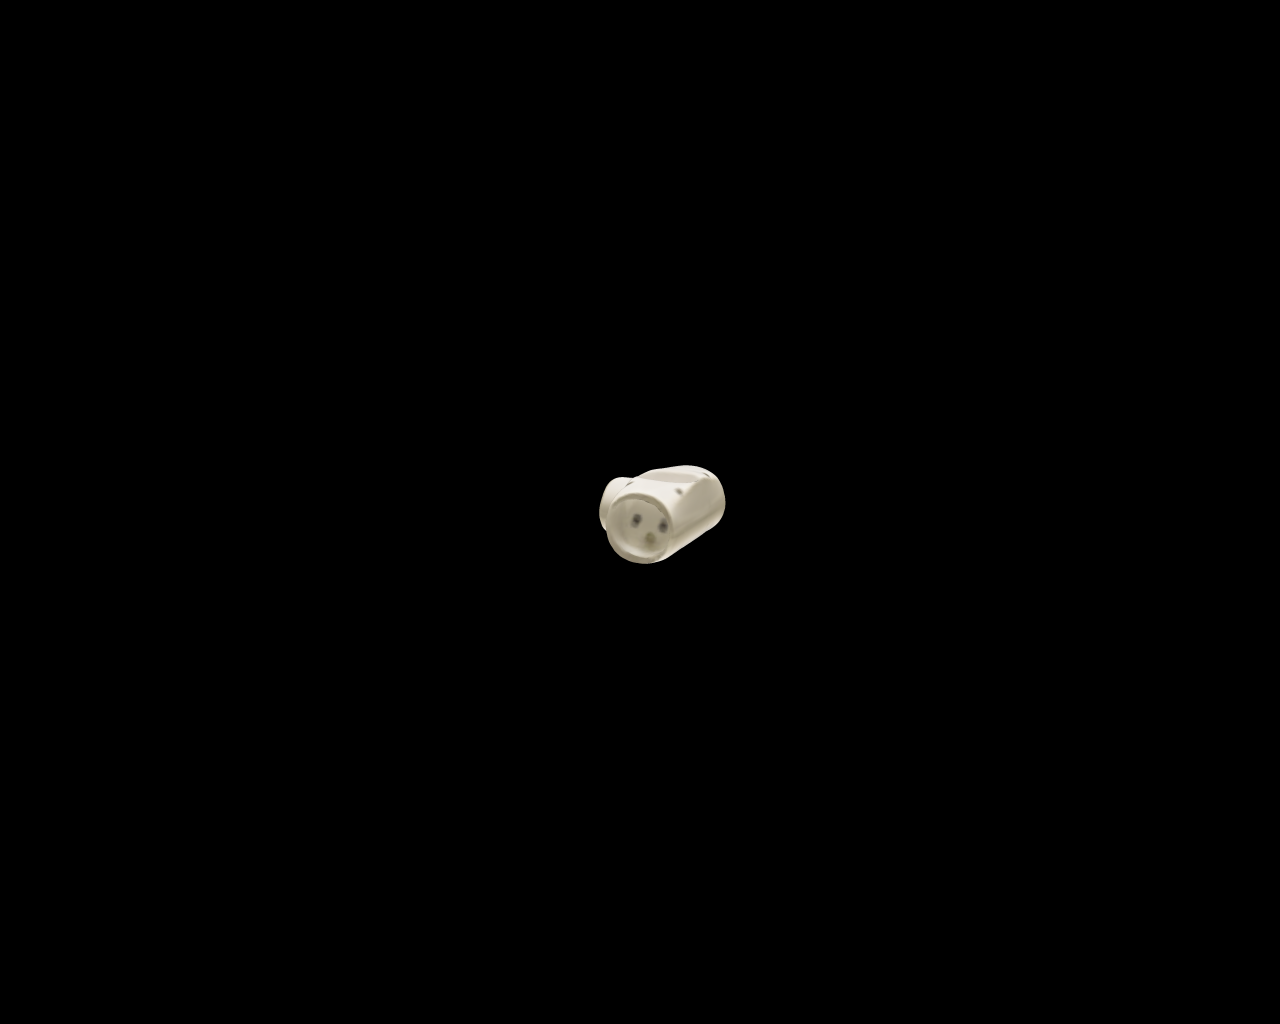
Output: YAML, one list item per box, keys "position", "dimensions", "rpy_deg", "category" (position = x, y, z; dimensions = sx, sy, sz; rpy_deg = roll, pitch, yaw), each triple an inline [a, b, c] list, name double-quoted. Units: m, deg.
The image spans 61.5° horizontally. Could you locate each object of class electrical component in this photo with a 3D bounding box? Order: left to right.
- position: [0.001, -0.003, 0.650]
  dimensions: [0.079, 0.043, 0.077]
  rpy_deg: [8, 18, 27]
  category: "electrical component"
